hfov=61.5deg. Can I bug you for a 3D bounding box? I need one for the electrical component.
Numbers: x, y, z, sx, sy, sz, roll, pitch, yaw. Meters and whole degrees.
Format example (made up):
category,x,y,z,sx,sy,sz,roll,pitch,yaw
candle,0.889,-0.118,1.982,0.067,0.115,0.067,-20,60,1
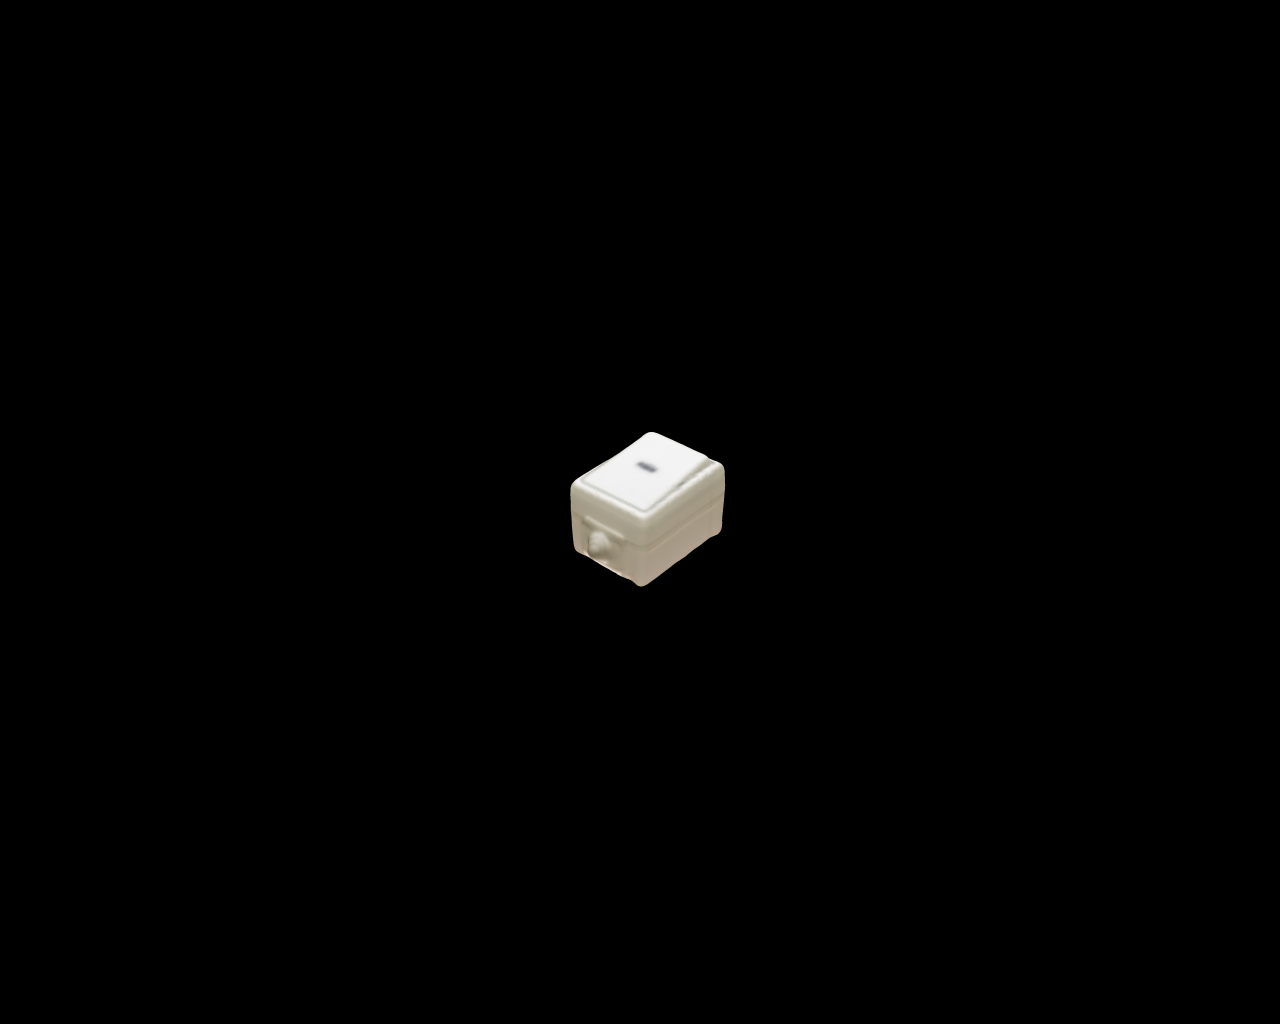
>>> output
category,x,y,z,sx,sy,sz,roll,pitch,yaw
electrical component,0.001,-0.003,0.650,0.062,0.061,0.096,27,44,33
